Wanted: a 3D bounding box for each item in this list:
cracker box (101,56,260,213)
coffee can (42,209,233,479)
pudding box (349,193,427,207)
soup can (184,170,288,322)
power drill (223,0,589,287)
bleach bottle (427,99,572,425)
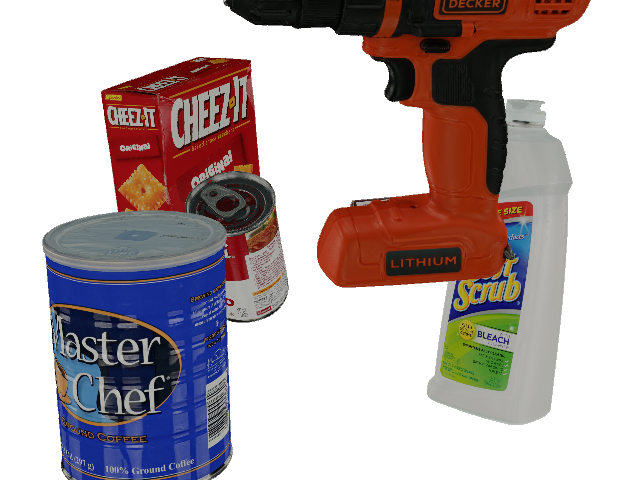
[{"bbox_3d":[-0.122,-0.055,1.023,0.072,0.214,0.164,7,22,26],"label":"cracker box"},{"bbox_3d":[-0.104,0.062,0.621,0.103,0.140,0.103,-1,16,0],"label":"coffee can"},{"bbox_3d":[0.077,-0.008,1.101,0.113,0.039,0.090,-7,-31,-19],"label":"pudding box"},{"bbox_3d":[-0.063,0.006,0.824,0.068,0.068,0.102,0,-44,7],"label":"soup can"},{"bbox_3d":[0.040,-0.067,0.552,0.184,0.188,0.057,-2,32,-9],"label":"power drill"},{"bbox_3d":[0.146,0.013,0.853,0.103,0.251,0.067,13,14,41],"label":"bleach bottle"}]
